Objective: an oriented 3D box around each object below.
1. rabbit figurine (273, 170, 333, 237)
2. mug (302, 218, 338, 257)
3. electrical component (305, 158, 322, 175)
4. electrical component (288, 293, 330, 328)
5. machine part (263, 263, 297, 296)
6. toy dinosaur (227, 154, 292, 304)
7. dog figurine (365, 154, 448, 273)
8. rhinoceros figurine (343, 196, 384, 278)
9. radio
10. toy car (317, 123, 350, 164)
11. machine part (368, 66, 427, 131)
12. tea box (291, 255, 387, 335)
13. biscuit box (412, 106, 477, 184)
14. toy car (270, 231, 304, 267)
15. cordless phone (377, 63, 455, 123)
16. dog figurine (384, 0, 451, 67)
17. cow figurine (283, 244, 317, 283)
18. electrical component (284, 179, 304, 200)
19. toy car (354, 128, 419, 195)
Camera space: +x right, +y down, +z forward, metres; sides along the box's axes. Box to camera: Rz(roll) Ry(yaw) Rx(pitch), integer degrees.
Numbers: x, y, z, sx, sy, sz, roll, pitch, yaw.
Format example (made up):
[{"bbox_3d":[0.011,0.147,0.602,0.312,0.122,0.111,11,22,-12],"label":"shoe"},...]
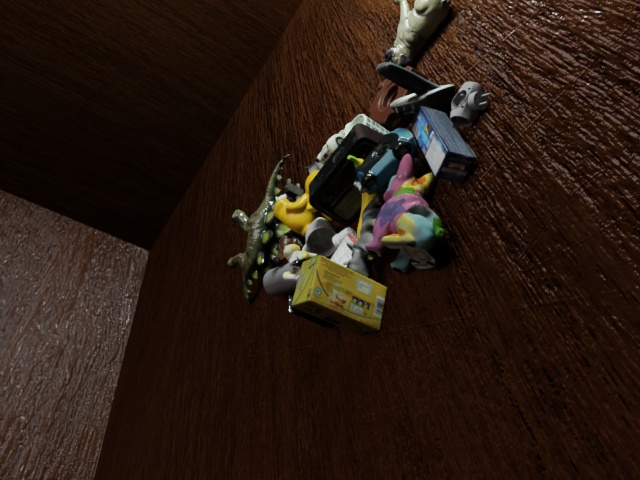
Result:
[{"bbox_3d":[-0.029,-0.103,1.446,0.173,0.122,0.163,-61,30,10],"label":"rabbit figurine"},{"bbox_3d":[-0.003,-0.004,1.354,0.109,0.081,0.107,-51,16,17],"label":"mug"},{"bbox_3d":[0.008,-0.170,1.516,0.075,0.048,0.119,-38,70,49],"label":"electrical component"},{"bbox_3d":[0.011,0.121,1.151,0.134,0.115,0.058,-49,30,34],"label":"electrical component"},{"bbox_3d":[-0.081,0.098,1.407,0.243,0.079,0.079,-23,46,57],"label":"machine part"},{"bbox_3d":[-0.174,-0.030,1.630,0.199,0.105,0.470,14,98,45],"label":"toy dinosaur"},{"bbox_3d":[0.177,-0.059,1.011,0.191,0.108,0.219,-18,48,59],"label":"dog figurine"},{"bbox_3d":[0.103,-0.003,1.115,0.112,0.073,0.190,-28,35,46],"label":"rhinoceros figurine"},{"bbox_3d":[0.079,-0.152,1.264,0.229,0.131,0.073,-50,26,28],"label":"radio"},{"bbox_3d":[0.056,-0.259,1.438,0.073,0.056,0.202,-51,-1,39],"label":"toy car"},{"bbox_3d":[0.188,-0.346,1.330,0.179,0.056,0.179,-45,31,37],"label":"machine part"},{"bbox_3d":[0.040,0.109,1.037,0.068,0.169,0.098,-27,42,54],"label":"tea box"},{"bbox_3d":[0.237,-0.191,1.053,0.203,0.063,0.059,-98,23,-52],"label":"biscuit box"},{"bbox_3d":[-0.090,0.013,1.461,0.089,0.053,0.202,-34,9,8],"label":"toy car"},{"bbox_3d":[0.182,-0.322,1.159,0.147,0.184,0.088,17,86,66],"label":"cordless phone"},{"bbox_3d":[0.248,-0.514,1.348,0.172,0.121,0.190,-175,95,-68],"label":"dog figurine"},{"bbox_3d":[-0.031,0.085,1.249,0.098,0.068,0.167,-17,89,44],"label":"cow figurine"},{"bbox_3d":[-0.081,-0.150,1.668,0.021,0.063,0.094,-47,30,34],"label":"electrical component"},{"bbox_3d":[0.153,-0.149,1.133,0.161,0.103,0.109,-50,23,6],"label":"toy car"}]
